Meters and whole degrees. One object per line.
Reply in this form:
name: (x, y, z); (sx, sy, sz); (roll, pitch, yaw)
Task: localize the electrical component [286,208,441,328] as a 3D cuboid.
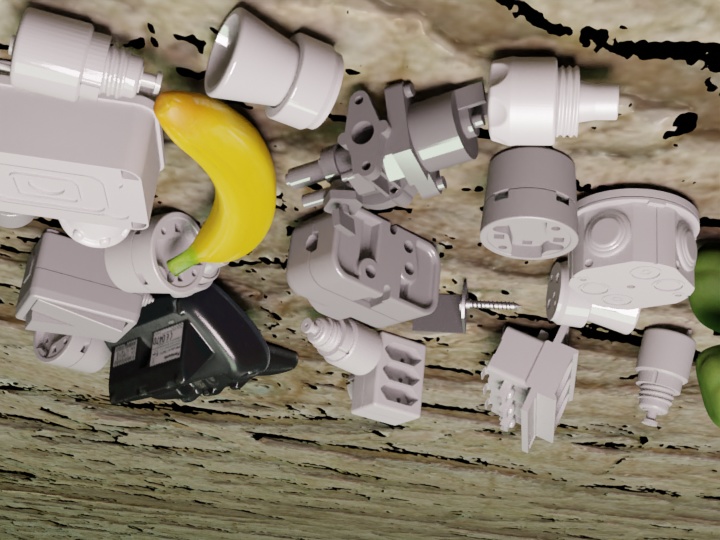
electrical component: (0.000, 0.000, 0.721); (0.095, 0.053, 0.059); (25, 151, -36)

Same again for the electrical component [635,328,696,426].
electrical component: (0.231, 0.081, 0.823); (0.040, 0.078, 0.040); (17, 166, 4)

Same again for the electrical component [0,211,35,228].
electrical component: (-0.220, -0.051, 0.678); (0.044, 0.044, 0.065); (13, 161, -14)

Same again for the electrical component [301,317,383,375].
electrical component: (-0.016, 0.057, 0.873); (0.040, 0.040, 0.078); (-15, 149, 40)

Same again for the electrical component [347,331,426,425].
electrical component: (0.014, 0.097, 0.925); (0.047, 0.065, 0.077); (19, 153, -27)

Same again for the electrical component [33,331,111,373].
electrical component: (-0.243, 0.059, 0.920); (0.055, 0.055, 0.047); (-11, 155, 35)

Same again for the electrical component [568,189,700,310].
electrical component: (0.165, -0.012, 0.653); (0.080, 0.051, 0.080); (5, 157, 2)

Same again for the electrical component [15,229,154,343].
electrical component: (-0.203, 0.019, 0.808); (0.096, 0.061, 0.062); (17, 154, -23)

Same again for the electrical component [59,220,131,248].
electrical component: (-0.160, -0.046, 0.671); (0.048, 0.048, 0.062); (16, 148, -20)

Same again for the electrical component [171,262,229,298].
electrical component: (-0.117, -0.002, 0.772); (0.061, 0.035, 0.035); (-18, 147, 40)

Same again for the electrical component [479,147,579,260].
electrical component: (0.098, -0.038, 0.616); (0.055, 0.047, 0.055); (5, 157, 2)

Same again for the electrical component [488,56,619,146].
electrical component: (0.094, -0.082, 0.522); (0.062, 0.043, 0.043); (2, 156, 9)

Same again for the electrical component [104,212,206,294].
electrical component: (-0.141, -0.010, 0.735); (0.047, 0.055, 0.055); (-4, 155, 32)

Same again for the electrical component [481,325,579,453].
electrical component: (0.140, 0.094, 0.884); (0.063, 0.078, 0.121); (23, 161, 18)

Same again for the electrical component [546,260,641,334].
electrical component: (0.159, 0.018, 0.733); (0.055, 0.045, 0.045); (8, 156, -3)

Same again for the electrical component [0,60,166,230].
electrical component: (-0.169, -0.070, 0.601); (0.113, 0.057, 0.078); (8, 156, -3)

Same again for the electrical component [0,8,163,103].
electrical component: (-0.138, -0.103, 0.537); (0.078, 0.040, 0.040); (13, 156, -14)

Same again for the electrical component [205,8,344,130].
electrical component: (-0.042, -0.096, 0.522); (0.055, 0.045, 0.045); (18, 154, -25)
